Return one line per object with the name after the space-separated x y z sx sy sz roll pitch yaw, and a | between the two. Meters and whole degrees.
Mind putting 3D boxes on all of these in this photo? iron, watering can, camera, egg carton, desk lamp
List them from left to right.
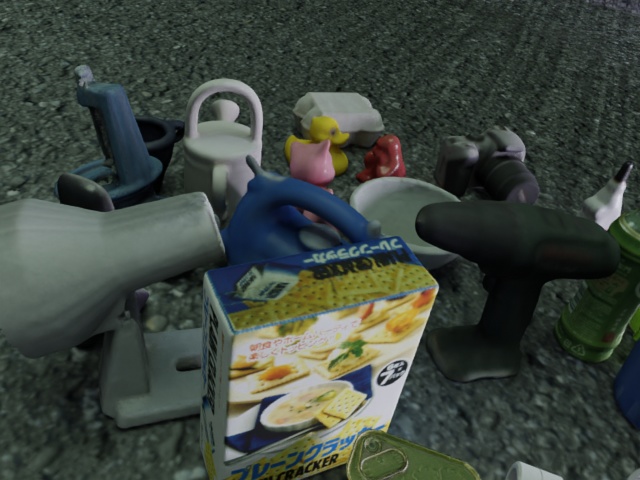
-0.162 0.055 0.491 0.204 0.213 0.117 -6 40 -20 | desk lamp
-0.128 -0.119 0.740 0.101 0.194 0.172 -12 43 -26 | watering can
0.006 0.002 0.659 0.257 0.141 0.119 24 39 17 | iron
0.031 -0.208 0.995 0.150 0.069 0.107 -5 40 -20 | egg carton
0.275 -0.112 0.905 0.143 0.101 0.136 -2 39 -15 | camera

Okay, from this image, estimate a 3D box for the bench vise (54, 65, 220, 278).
-0.203 -0.078 0.647 0.207 0.220 0.121 11 37 1 | bench vise

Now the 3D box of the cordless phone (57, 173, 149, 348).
-0.249 0.001 0.564 0.147 0.185 0.094 19 38 11 | cordless phone

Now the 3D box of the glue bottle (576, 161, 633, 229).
0.370 -0.030 0.762 0.078 0.173 0.037 -9 41 -23 | glue bottle

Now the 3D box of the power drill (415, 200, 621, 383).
0.182 0.050 0.586 0.230 0.208 0.075 -3 39 -17 | power drill

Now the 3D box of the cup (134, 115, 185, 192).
-0.235 -0.115 0.790 0.091 0.095 0.118 34 43 27 | cup

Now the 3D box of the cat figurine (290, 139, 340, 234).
-0.006 -0.078 0.779 0.067 0.118 0.127 -3 39 -16 | cat figurine

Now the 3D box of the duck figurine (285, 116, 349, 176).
-0.002 -0.155 0.905 0.104 0.086 0.077 12 37 3 | duck figurine

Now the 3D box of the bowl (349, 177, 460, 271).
0.114 -0.010 0.756 0.167 0.075 0.167 7 38 -5 | bowl

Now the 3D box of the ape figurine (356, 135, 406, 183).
0.099 -0.120 0.880 0.076 0.092 0.078 12 37 2 | ape figurine
